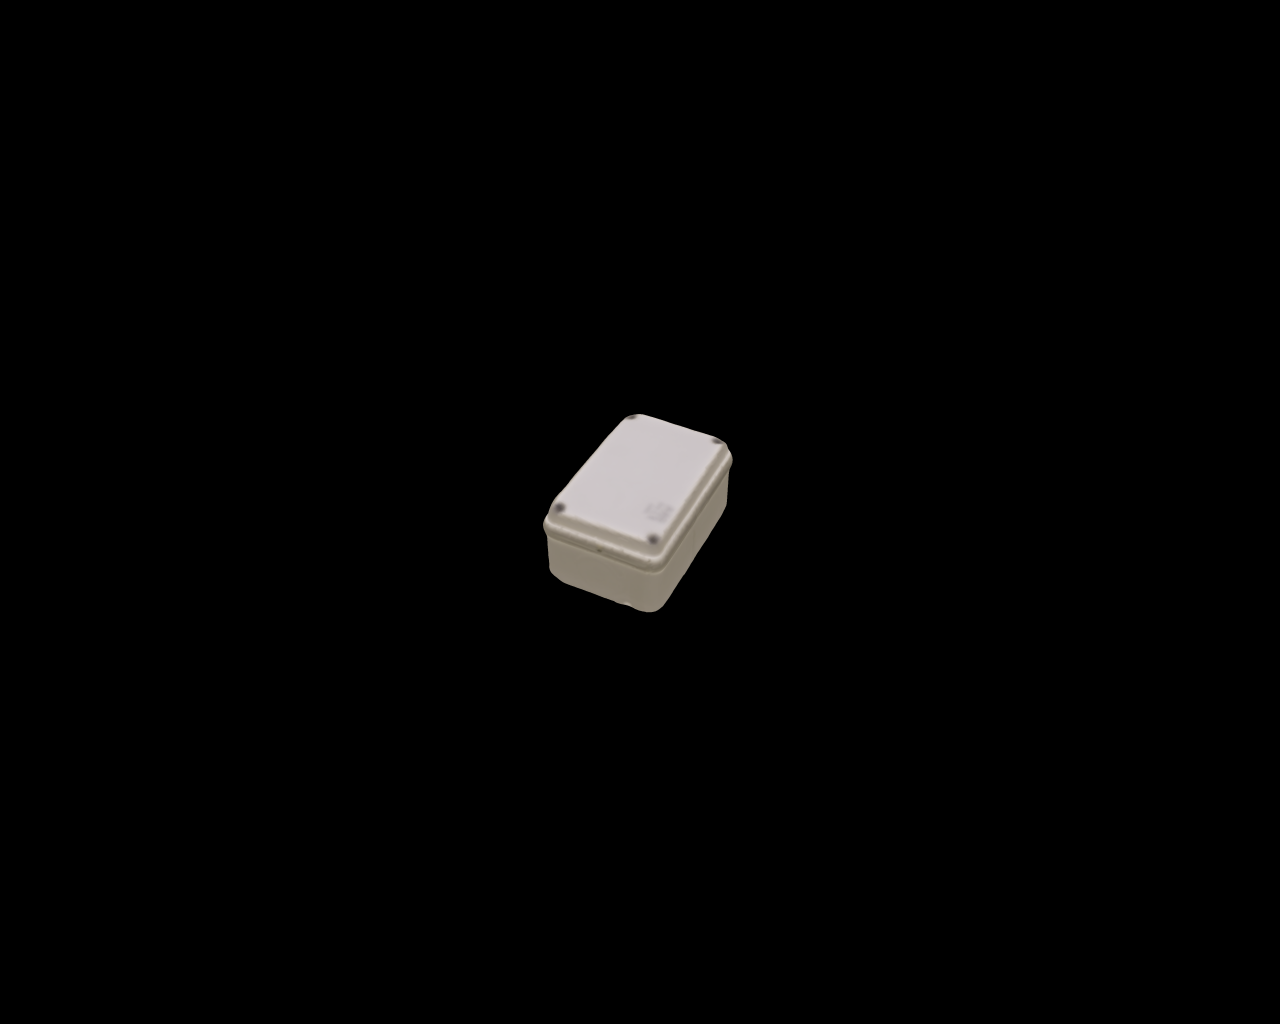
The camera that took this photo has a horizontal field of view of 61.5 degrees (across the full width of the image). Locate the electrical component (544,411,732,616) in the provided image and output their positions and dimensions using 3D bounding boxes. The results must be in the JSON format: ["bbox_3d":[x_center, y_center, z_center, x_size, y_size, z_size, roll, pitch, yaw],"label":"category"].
[{"bbox_3d":[0.001,-0.003,0.650,0.078,0.057,0.113,19,46,19],"label":"electrical component"}]
